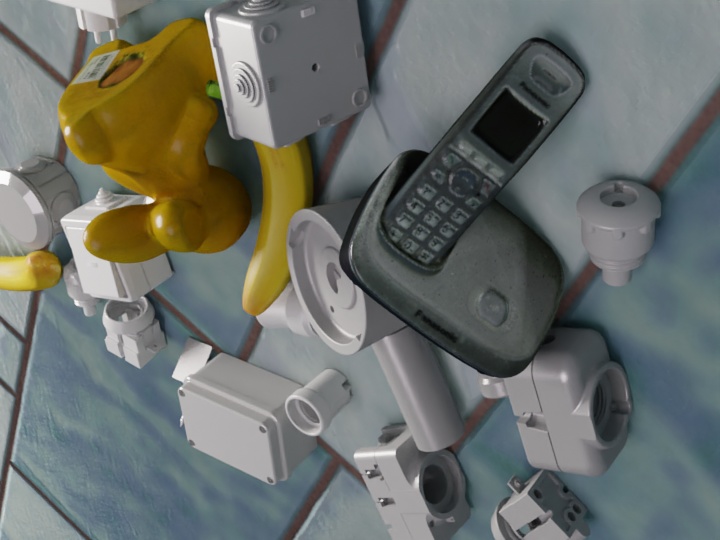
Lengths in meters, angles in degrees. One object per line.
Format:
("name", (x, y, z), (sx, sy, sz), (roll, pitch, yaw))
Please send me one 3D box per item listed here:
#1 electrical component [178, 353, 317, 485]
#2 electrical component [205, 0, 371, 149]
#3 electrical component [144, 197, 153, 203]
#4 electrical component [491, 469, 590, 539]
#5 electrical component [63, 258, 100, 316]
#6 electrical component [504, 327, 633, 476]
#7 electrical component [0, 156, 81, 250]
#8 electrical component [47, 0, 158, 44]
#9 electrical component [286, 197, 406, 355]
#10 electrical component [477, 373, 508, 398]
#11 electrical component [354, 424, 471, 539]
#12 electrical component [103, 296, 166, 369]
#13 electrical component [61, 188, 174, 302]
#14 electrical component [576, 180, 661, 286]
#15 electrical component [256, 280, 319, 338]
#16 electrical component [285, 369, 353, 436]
("electrical component", (-0.101, 0.132, 0.960), (0.113, 0.057, 0.078), (18, 129, 31))
("electrical component", (-0.043, -0.134, 0.689), (0.048, 0.100, 0.099), (25, 134, 44))
("electrical component", (-0.158, -0.053, 0.888), (0.062, 0.043, 0.043), (-11, 111, 46))
("electrical component", (0.131, 0.185, 0.805), (0.066, 0.048, 0.055), (46, 131, 5))
("electrical component", (-0.266, 0.019, 1.040), (0.035, 0.035, 0.061), (24, 135, 27))
("electrical component", (0.141, 0.087, 0.719), (0.059, 0.054, 0.095), (1, 119, 41))
("electrical component", (-0.302, -0.064, 1.000), (0.080, 0.051, 0.080), (22, 131, 28))
("electrical component", (-0.197, -0.204, 0.811), (0.083, 0.047, 0.075), (21, 131, 29))
("electrical component", (0.000, 0.000, 0.767), (0.108, 0.060, 0.108), (41, 142, 44))
("electrical component", (0.097, 0.060, 0.750), (0.040, 0.040, 0.046), (-10, 106, 45))
("electrical component", (0.046, 0.172, 0.862), (0.056, 0.050, 0.089), (-14, 105, 45))
("electrical component", (-0.215, 0.054, 1.014), (0.066, 0.048, 0.055), (25, 140, 26))
("electrical component", (-0.219, -0.024, 0.948), (0.062, 0.061, 0.096), (5, 122, 39))
("electrical component", (0.154, -0.019, 0.640), (0.048, 0.048, 0.062), (19, 136, 31))
("electrical component", (-0.049, 0.028, 0.849), (0.055, 0.045, 0.045), (9, 124, 37))
("electrical component", (-0.033, 0.108, 0.891), (0.040, 0.046, 0.040), (23, 131, 28))
